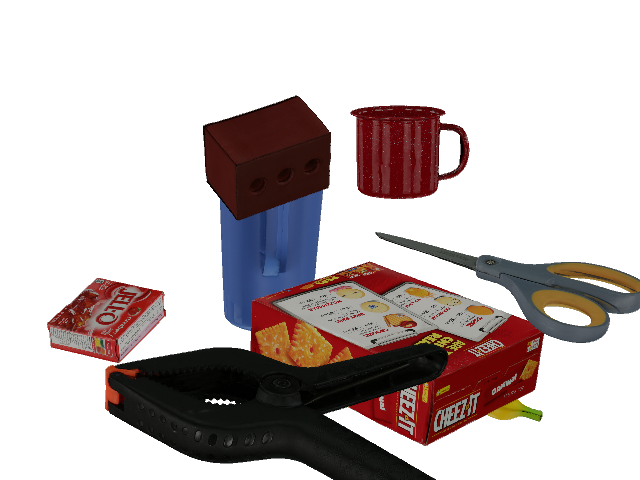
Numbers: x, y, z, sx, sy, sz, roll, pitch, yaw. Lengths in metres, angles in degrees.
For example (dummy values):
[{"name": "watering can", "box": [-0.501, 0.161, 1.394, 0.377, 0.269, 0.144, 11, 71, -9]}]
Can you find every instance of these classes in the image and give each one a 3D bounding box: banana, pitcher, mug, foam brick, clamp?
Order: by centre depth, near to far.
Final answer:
[{"name": "clamp", "box": [-0.017, 0.093, 0.620, 0.210, 0.036, 0.164, 9, 24, 7]}, {"name": "foam brick", "box": [-0.037, -0.059, 0.753, 0.078, 0.053, 0.051, -22, 47, -23]}, {"name": "mug", "box": [0.089, -0.088, 1.058, 0.117, 0.081, 0.093, 1, 14, 7]}, {"name": "banana", "box": [0.194, 0.157, 1.256, 0.069, 0.037, 0.198, 10, 25, -16]}, {"name": "pitcher", "box": [-0.060, -0.015, 1.282, 0.145, 0.243, 0.148, 13, 17, 37]}]

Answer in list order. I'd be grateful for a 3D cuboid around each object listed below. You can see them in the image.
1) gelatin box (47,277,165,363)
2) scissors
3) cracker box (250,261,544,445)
[{"name": "gelatin box", "box": [-0.195, 0.071, 0.982, 0.073, 0.030, 0.089, 11, 31, 20]}, {"name": "scissors", "box": [0.122, 0.030, 0.746, 0.202, 0.016, 0.096, 9, 30, 18]}, {"name": "cracker box", "box": [0.066, 0.095, 0.967, 0.214, 0.072, 0.163, 21, 26, 41]}]
